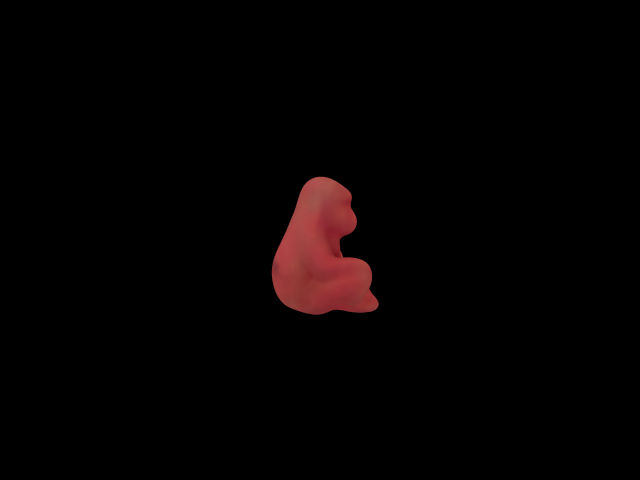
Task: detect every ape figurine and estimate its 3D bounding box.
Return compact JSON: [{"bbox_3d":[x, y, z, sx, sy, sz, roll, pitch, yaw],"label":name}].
[{"bbox_3d":[0.004,0.001,0.400,0.076,0.092,0.078,0,24,0],"label":"ape figurine"}]
